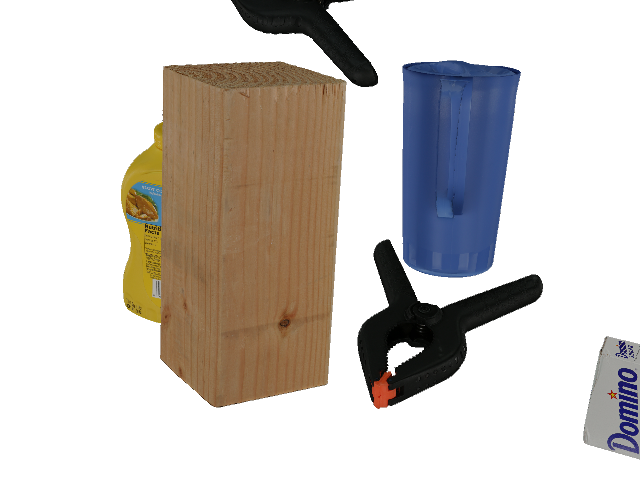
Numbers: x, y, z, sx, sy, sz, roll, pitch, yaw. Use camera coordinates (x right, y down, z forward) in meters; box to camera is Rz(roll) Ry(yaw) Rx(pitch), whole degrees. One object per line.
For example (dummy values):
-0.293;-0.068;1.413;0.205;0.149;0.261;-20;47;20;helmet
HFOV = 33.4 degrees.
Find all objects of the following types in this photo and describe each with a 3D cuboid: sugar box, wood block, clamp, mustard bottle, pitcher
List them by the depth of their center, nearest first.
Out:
-0.048;-0.008;0.704;0.090;0.206;0.090;-7;21;-31;wood block
0.002;-0.194;0.830;0.172;0.120;0.039;30;-26;20;clamp
-0.116;-0.023;0.881;0.096;0.192;0.058;9;29;10;mustard bottle
0.317;0.149;0.900;0.176;0.093;0.048;12;23;18;sugar box
0.084;0.070;0.950;0.165;0.036;0.209;17;39;27;clamp
0.153;-0.082;1.231;0.149;0.243;0.145;-9;19;-33;pitcher
